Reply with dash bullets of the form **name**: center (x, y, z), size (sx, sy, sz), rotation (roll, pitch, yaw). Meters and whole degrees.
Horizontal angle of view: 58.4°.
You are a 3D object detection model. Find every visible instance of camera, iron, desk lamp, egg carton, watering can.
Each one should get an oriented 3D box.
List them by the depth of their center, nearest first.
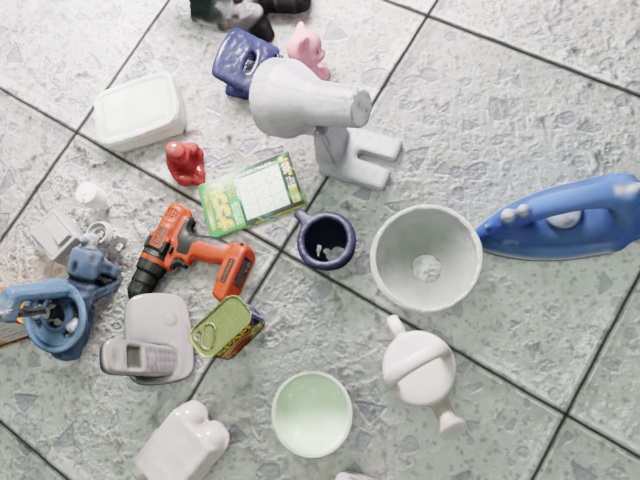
- **watering can**: center (0.140, 0.180, 0.773), size (0.172, 0.194, 0.101), rotation (38, 85, 20)
- **iron**: center (0.340, -0.038, 0.820), size (0.258, 0.142, 0.118), rotation (-12, 72, 9)
- **egg carton**: center (-0.212, 0.326, 0.875), size (0.107, 0.069, 0.150), rotation (37, 85, 19)
- **desk lamp**: center (0.014, -0.185, 0.896), size (0.202, 0.214, 0.118), rotation (19, 79, 17)
- **camera**: center (-0.093, -0.448, 1.056), size (0.136, 0.101, 0.143), rotation (8, 76, 15)

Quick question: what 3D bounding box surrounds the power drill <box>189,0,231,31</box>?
- **power drill**: center (-0.221, -0.478, 1.035), size (0.229, 0.209, 0.076), rotation (23, 80, 18)

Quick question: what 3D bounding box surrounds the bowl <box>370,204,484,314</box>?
- **bowl**: center (0.162, 0.034, 0.874), size (0.167, 0.075, 0.167), rotation (-3, 74, 12)

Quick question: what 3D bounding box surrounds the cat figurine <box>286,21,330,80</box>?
- **cat figurine**: center (-0.031, -0.304, 0.991), size (0.067, 0.118, 0.128), rotation (18, 79, 17)

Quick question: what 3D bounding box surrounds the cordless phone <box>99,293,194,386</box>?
- **cordless phone**: center (-0.272, 0.147, 0.878), size (0.094, 0.185, 0.147), rotation (-16, 71, 8)

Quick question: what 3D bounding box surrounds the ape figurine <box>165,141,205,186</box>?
- **ape figurine**: center (-0.241, -0.141, 1.004), size (0.076, 0.092, 0.078), rotation (31, 83, 19)

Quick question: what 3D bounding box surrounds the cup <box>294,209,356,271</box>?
- **cup**: center (0.008, 0.003, 0.906), size (0.092, 0.095, 0.117), rotation (-45, 70, -3)

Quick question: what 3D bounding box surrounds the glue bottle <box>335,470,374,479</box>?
- **glue bottle**: center (0.046, 0.340, 0.759), size (0.078, 0.173, 0.037), rotation (12, 77, 16)

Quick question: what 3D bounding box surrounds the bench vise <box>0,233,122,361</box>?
- **bench vise**: center (-0.428, 0.082, 0.913), size (0.121, 0.220, 0.207), rotation (-2, 74, 12)

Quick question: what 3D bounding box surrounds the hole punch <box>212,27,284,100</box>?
- **hole punch**: center (-0.126, -0.314, 1.029), size (0.101, 0.091, 0.109), rotation (18, 79, 17)
